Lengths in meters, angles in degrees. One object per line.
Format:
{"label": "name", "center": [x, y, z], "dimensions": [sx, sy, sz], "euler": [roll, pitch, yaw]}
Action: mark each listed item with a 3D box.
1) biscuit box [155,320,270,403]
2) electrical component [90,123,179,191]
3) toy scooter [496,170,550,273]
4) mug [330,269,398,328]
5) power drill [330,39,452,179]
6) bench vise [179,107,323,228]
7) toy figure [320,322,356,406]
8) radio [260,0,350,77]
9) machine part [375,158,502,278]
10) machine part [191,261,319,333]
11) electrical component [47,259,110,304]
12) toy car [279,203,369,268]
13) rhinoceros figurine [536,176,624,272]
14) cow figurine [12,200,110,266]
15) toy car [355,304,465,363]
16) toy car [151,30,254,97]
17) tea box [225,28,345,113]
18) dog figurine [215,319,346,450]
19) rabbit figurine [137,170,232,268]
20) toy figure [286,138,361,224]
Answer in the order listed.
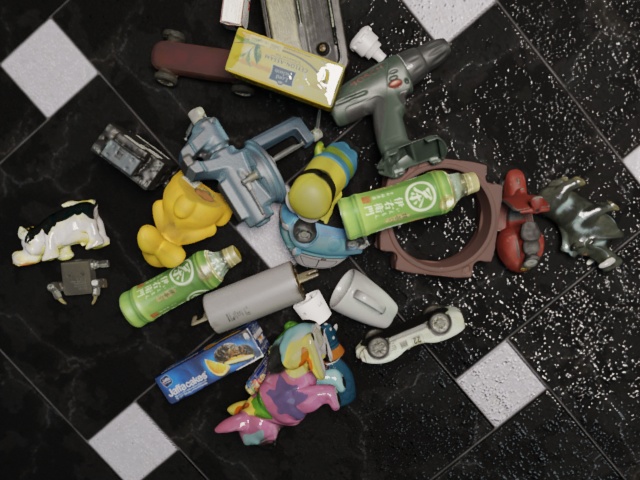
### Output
{"label": "biscuit box", "center": [-0.192, 0.218, 0.964], "dimensions": [0.203, 0.063, 0.059], "euler": [-30, 94, 8]}
{"label": "electrical component", "center": [-0.309, -0.137, 0.897], "dimensions": [0.115, 0.134, 0.058], "euler": [35, 94, -2]}
{"label": "toy scooter", "center": [0.345, -0.027, 0.909], "dimensions": [0.075, 0.135, 0.183], "euler": [-7, 98, -1]}
{"label": "mug", "center": [0.086, 0.109, 0.943], "dimensions": [0.107, 0.109, 0.081], "euler": [31, 76, -13]}
{"label": "power drill", "center": [0.137, -0.217, 0.882], "dimensions": [0.232, 0.086, 0.207], "euler": [-21, 69, 8]}
{"label": "bench vise", "center": [-0.108, -0.148, 0.908], "dimensions": [0.241, 0.129, 0.223], "euler": [-33, 82, -19]}
{"label": "toy figure", "center": [0.021, 0.223, 0.972], "dimensions": [0.058, 0.064, 0.154], "euler": [-17, 97, 9]}
{"label": "radio", "center": [-0.028, -0.376, 0.900], "dimensions": [0.131, 0.073, 0.229], "euler": [-9, 97, 4]}
{"label": "machine part", "center": [0.202, -0.040, 0.933], "dimensions": [0.202, 0.087, 0.200], "euler": [6, 96, -2]}
{"label": "machine part", "center": [-0.116, 0.101, 0.951], "dimensions": [0.243, 0.079, 0.079], "euler": [-21, 96, 1]}
{"label": "electrical component", "center": [-0.432, 0.074, 0.965], "dimensions": [0.102, 0.045, 0.078], "euler": [1, 98, 0]}
{"label": "toy car", "center": [-0.002, -0.003, 0.937], "dimensions": [0.162, 0.109, 0.102], "euler": [13, 122, -13]}
{"label": "rhinoceros figurine", "center": [0.460, -0.027, 0.940], "dimensions": [0.190, 0.073, 0.112], "euler": [44, 93, -4]}
{"label": "cow figurine", "center": [-0.465, -0.012, 0.944], "dimensions": [0.167, 0.068, 0.098], "euler": [-15, 91, -2]}
{"label": "toy car", "center": [0.158, 0.170, 0.961], "dimensions": [0.202, 0.073, 0.056], "euler": [-23, 95, 2]}
{"label": "toy car", "center": [-0.188, -0.300, 0.920], "dimensions": [0.202, 0.053, 0.089], "euler": [9, 86, 3]}
{"label": "tea box", "center": [-0.050, -0.258, 0.830], "dimensions": [0.170, 0.098, 0.068], "euler": [19, 98, 1]}
{"label": "dog figurine", "center": [-0.078, 0.247, 0.898], "dimensions": [0.219, 0.108, 0.191], "euler": [-22, 99, 9]}
{"label": "rabbit figurine", "center": [-0.244, -0.013, 0.917], "dimensions": [0.122, 0.162, 0.173], "euler": [37, 113, -16]}
{"label": "toy figure", "center": [0.008, -0.106, 0.887], "dimensions": [0.082, 0.089, 0.180], "euler": [26, 55, 15]}
